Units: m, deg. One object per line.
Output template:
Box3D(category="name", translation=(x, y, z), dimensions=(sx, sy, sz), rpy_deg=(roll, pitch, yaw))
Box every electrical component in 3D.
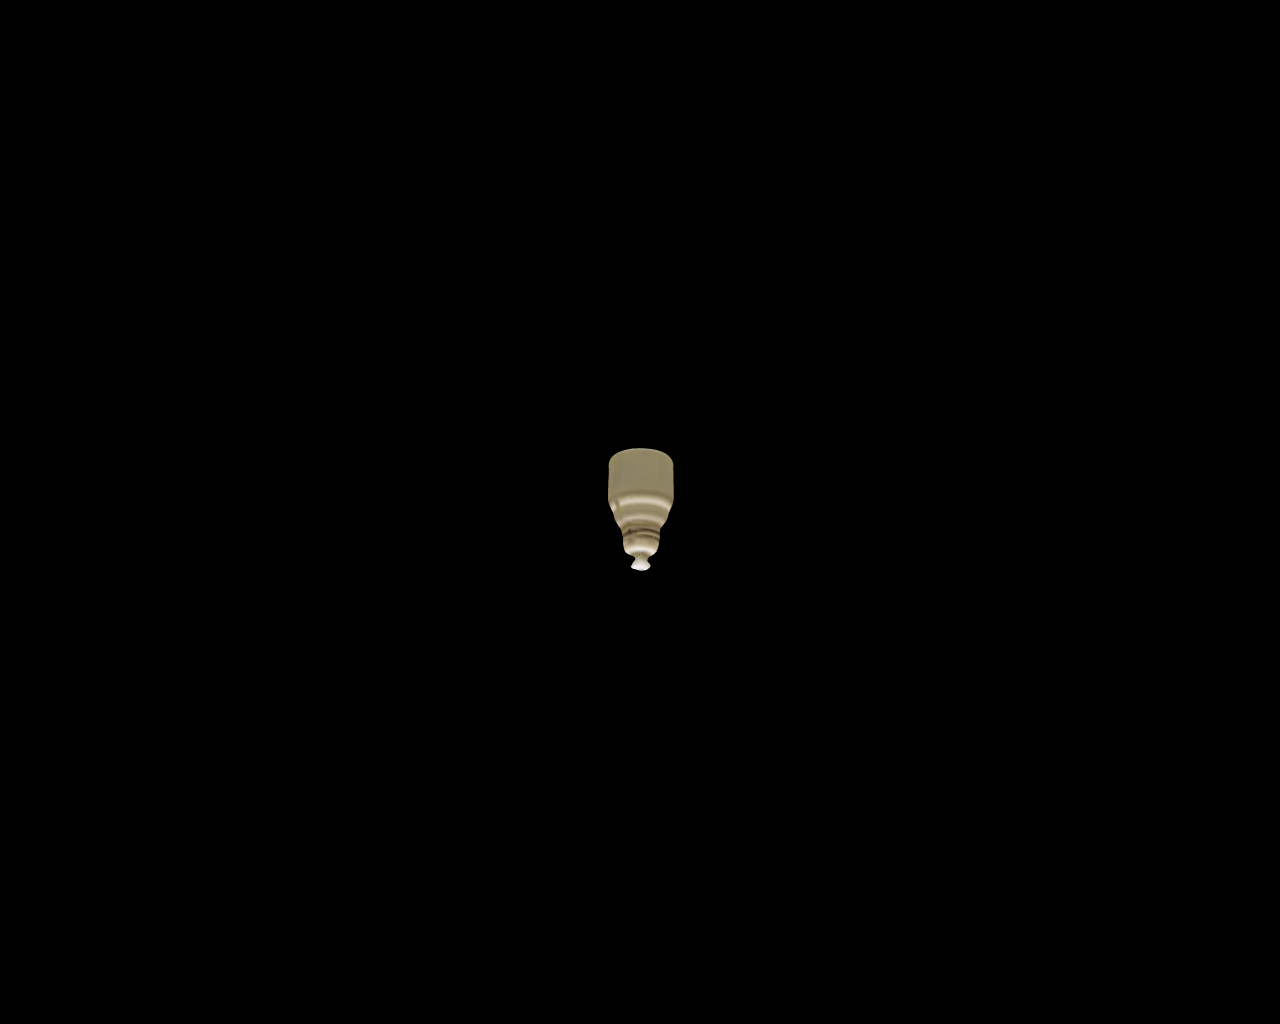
Box3D(category="electrical component", translation=(0.001, -0.003, 0.650), dimensions=(0.040, 0.078, 0.040), rpy_deg=(0, -20, 0))
